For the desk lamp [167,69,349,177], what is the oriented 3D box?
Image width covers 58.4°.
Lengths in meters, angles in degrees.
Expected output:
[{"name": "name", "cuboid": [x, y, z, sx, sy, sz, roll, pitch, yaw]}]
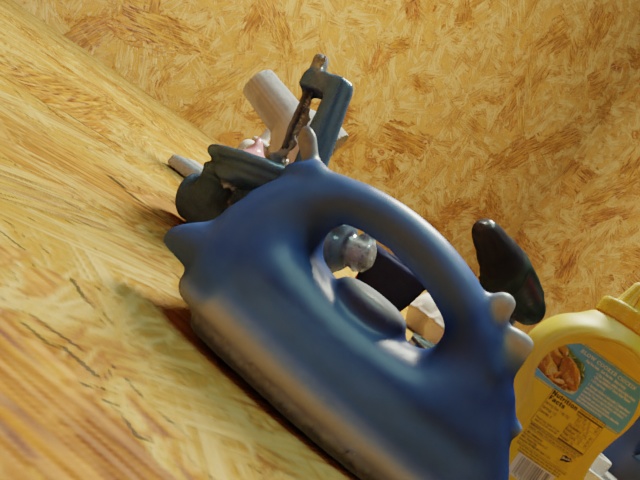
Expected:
[{"name": "desk lamp", "cuboid": [-0.091, -0.145, 0.901, 0.203, 0.213, 0.118, 36, 5, 4]}]

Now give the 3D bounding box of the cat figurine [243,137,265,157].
[{"name": "cat figurine", "cuboid": [-0.099, -0.075, 0.734, 0.067, 0.117, 0.128, 35, 5, -5]}]

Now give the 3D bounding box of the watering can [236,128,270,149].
[{"name": "watering can", "cuboid": [-0.088, -0.146, 1.054, 0.101, 0.194, 0.173, 36, 5, 10]}]

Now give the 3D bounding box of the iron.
[{"name": "iron", "cuboid": [0.036, 0.046, 0.350, 0.257, 0.141, 0.119, 37, 5, 17]}]

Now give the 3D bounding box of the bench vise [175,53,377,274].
[{"name": "bench vise", "cuboid": [-0.014, -0.059, 0.558, 0.207, 0.219, 0.122, 36, 5, 8]}]

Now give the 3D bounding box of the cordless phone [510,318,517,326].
[{"name": "cordless phone", "cuboid": [0.351, 0.164, 1.164, 0.094, 0.185, 0.147, 35, 5, -11]}]

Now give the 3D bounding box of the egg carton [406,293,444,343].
[{"name": "egg carton", "cuboid": [0.220, 0.156, 1.020, 0.151, 0.069, 0.107, 31, 6, -43]}]

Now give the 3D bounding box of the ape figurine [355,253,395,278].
[{"name": "ape figurine", "cuboid": [0.082, 0.058, 0.863, 0.076, 0.092, 0.078, 37, 5, 18]}]

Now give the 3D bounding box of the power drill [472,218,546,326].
[{"name": "power drill", "cuboid": [0.232, 0.098, 0.822, 0.231, 0.208, 0.075, 32, 6, -41]}]

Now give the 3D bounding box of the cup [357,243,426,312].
[{"name": "cup", "cuboid": [0.068, 0.059, 0.741, 0.117, 0.095, 0.092, 38, 5, 31]}]
